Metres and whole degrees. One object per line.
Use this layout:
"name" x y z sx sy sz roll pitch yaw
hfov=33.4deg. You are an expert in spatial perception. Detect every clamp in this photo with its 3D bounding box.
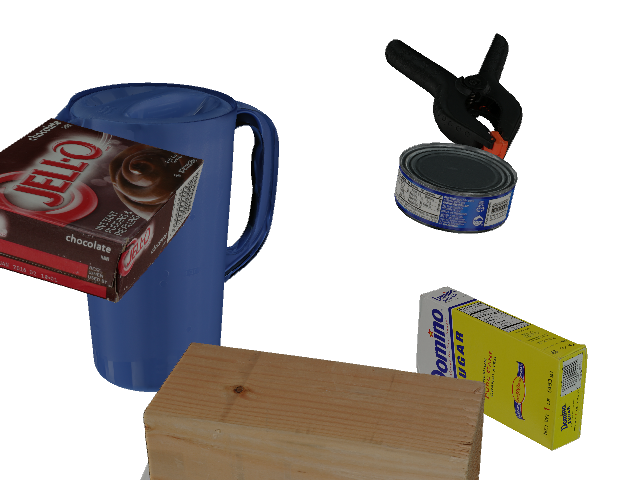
"clamp" 0.124 -0.134 0.969 0.120 0.039 0.171 -3 44 -2

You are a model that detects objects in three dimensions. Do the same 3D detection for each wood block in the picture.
"wood block" -0.001 0.138 0.705 0.206 0.090 0.090 7 29 14

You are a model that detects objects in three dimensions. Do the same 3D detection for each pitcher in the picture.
"pitcher" -0.126 -0.004 0.884 0.149 0.243 0.144 9 23 17

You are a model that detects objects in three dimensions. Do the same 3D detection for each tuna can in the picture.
"tuna can" 0.097 -0.039 0.774 0.086 0.034 0.086 6 28 -3

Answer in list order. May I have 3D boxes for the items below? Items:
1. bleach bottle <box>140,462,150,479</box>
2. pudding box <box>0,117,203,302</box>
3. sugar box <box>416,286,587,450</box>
"bleach bottle" -0.107 0.193 0.938 0.102 0.068 0.251 -1 23 1
"pudding box" -0.119 -0.019 0.531 0.090 0.039 0.113 17 24 6
"sugar box" 0.163 0.114 0.990 0.048 0.093 0.176 -15 24 -38
